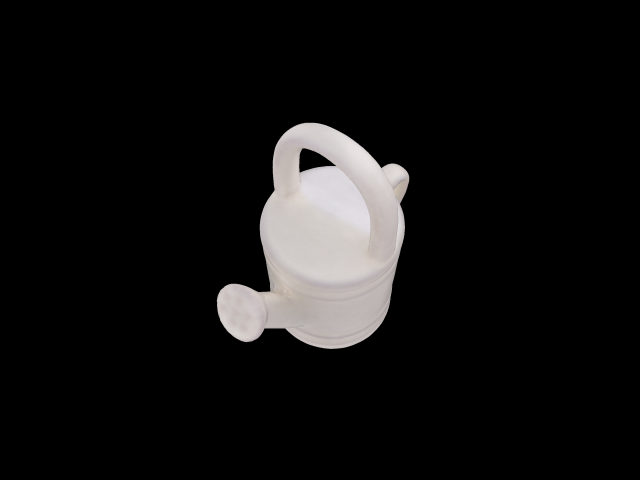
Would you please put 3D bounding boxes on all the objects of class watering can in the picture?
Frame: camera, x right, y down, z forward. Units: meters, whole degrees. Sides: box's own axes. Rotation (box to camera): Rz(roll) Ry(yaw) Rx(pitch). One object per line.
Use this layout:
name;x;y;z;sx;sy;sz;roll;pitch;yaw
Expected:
watering can;0.005;0.003;0.399;0.100;0.194;0.173;17;61;10
